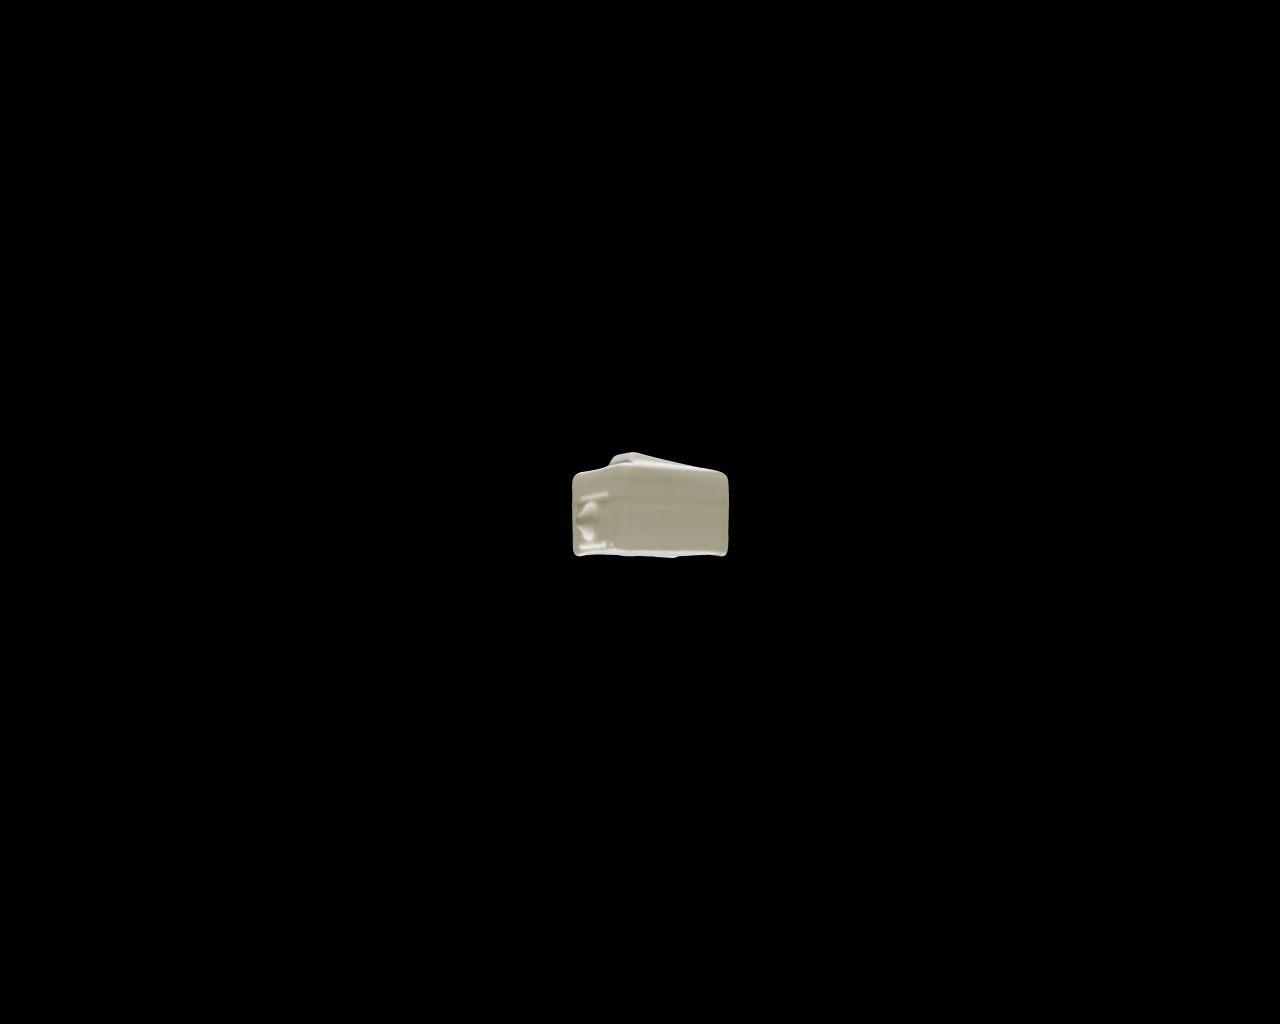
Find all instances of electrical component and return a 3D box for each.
[{"bbox_3d":[0.001,-0.003,0.650,0.096,0.061,0.061,3,-6,-33],"label":"electrical component"}]
